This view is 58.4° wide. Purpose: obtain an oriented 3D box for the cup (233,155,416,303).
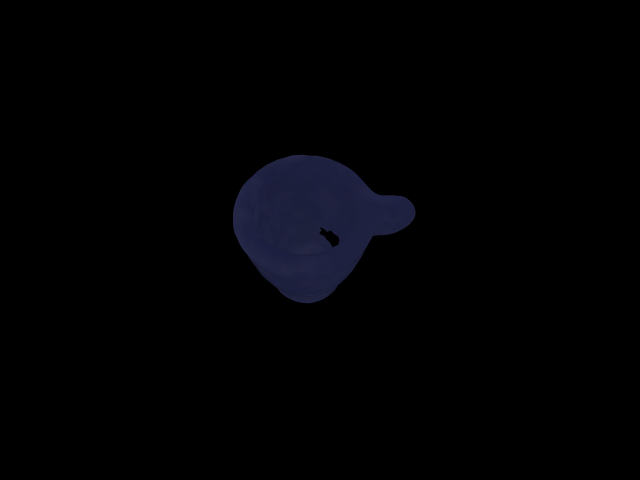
[{"bbox_3d":[0.004,0.001,0.400,0.118,0.095,0.091,-5,59,-3],"label":"cup"}]
